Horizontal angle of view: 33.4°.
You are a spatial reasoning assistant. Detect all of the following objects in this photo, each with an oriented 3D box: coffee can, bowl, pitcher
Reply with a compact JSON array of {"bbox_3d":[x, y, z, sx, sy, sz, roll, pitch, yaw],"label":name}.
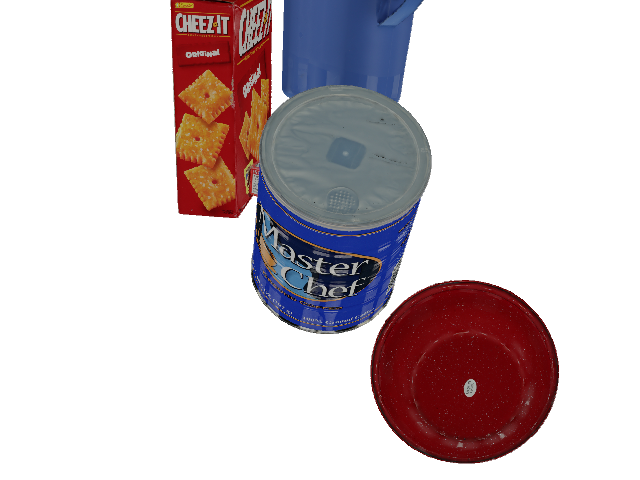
[{"bbox_3d":[0.009,-0.016,0.686,0.102,0.103,0.140,0,-31,-6],"label":"coffee can"},{"bbox_3d":[0.122,0.116,0.894,0.162,0.162,0.055,0,6,5],"label":"bowl"},{"bbox_3d":[0.034,-0.238,0.922,0.145,0.243,0.149,7,16,7],"label":"pitcher"}]

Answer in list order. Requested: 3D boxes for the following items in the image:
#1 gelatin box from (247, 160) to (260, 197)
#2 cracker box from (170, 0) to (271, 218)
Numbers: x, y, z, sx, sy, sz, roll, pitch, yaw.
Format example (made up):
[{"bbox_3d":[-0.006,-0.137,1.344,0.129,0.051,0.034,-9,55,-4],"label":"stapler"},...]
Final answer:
[{"bbox_3d":[-0.006,-0.054,0.902,0.089,0.030,0.073,18,33,21],"label":"gelatin box"},{"bbox_3d":[-0.094,-0.150,1.088,0.072,0.214,0.164,5,22,9],"label":"cracker box"}]
